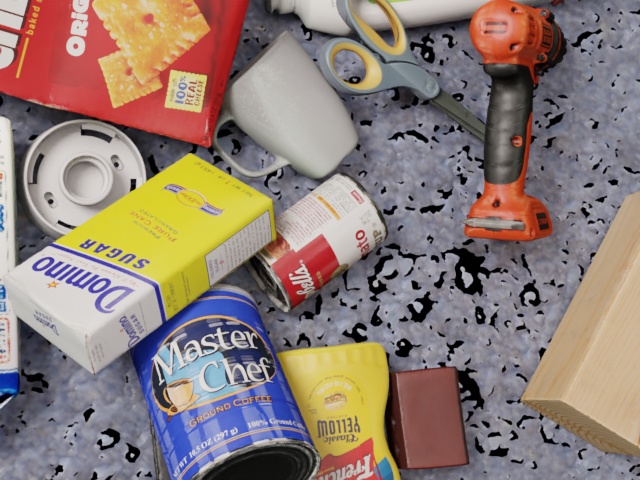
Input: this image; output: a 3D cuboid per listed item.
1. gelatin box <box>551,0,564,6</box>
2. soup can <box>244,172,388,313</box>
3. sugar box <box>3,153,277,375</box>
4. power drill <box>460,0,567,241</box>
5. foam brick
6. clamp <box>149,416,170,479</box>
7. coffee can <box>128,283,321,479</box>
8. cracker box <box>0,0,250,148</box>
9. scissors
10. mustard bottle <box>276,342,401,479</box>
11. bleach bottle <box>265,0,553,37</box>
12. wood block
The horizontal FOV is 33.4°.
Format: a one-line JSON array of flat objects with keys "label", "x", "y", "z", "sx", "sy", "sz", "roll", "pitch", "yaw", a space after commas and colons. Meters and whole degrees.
[{"label": "gelatin box", "x": 0.247, "y": -0.246, "z": 0.931, "sx": 0.089, "sy": 0.073, "sz": 0.030, "roll": -31, "pitch": 90, "yaw": -15}, {"label": "soup can", "x": -0.006, "y": 0.001, "z": 0.843, "sx": 0.102, "sy": 0.069, "sz": 0.068, "roll": -36, "pitch": 90, "yaw": -15}, {"label": "sugar box", "x": -0.124, "y": 0.011, "z": 0.758, "sx": 0.093, "sy": 0.048, "sz": 0.176, "roll": 29, "pitch": 49, "yaw": 32}, {"label": "power drill", "x": 0.162, "y": -0.095, "z": 0.866, "sx": 0.057, "sy": 0.184, "sz": 0.188, "roll": 3, "pitch": 95, "yaw": 26}, {"label": "foam brick", "x": 0.082, "y": 0.142, "z": 0.848, "sx": 0.051, "sy": 0.053, "sz": 0.078, "roll": -5, "pitch": 81, "yaw": -13}, {"label": "clamp", "x": -0.115, "y": 0.206, "z": 0.805, "sx": 0.171, "sy": 0.039, "sz": 0.120, "roll": 44, "pitch": 81, "yaw": -6}, {"label": "coffee can", "x": -0.071, "y": 0.116, "z": 0.763, "sx": 0.102, "sy": 0.103, "sz": 0.140, "roll": -16, "pitch": 52, "yaw": -14}, {"label": "cracker box", "x": -0.162, "y": -0.173, "z": 0.772, "sx": 0.213, "sy": 0.072, "sz": 0.164, "roll": 13, "pitch": 96, "yaw": -29}, {"label": "scissors", "x": 0.072, "y": -0.117, "z": 0.867, "sx": 0.201, "sy": 0.016, "sz": 0.096, "roll": 49, "pitch": 65, "yaw": -22}, {"label": "mustard bottle", "x": 0.013, "y": 0.178, "z": 0.825, "sx": 0.096, "sy": 0.058, "sz": 0.191, "roll": -5, "pitch": 83, "yaw": -13}, {"label": "bleach bottle", "x": 0.076, "y": -0.231, "z": 0.899, "sx": 0.250, "sy": 0.068, "sz": 0.102, "roll": -11, "pitch": 83, "yaw": -11}, {"label": "wood block", "x": 0.263, "y": 0.065, "z": 0.879, "sx": 0.091, "sy": 0.090, "sz": 0.206, "roll": 31, "pitch": 77, "yaw": -6}]
